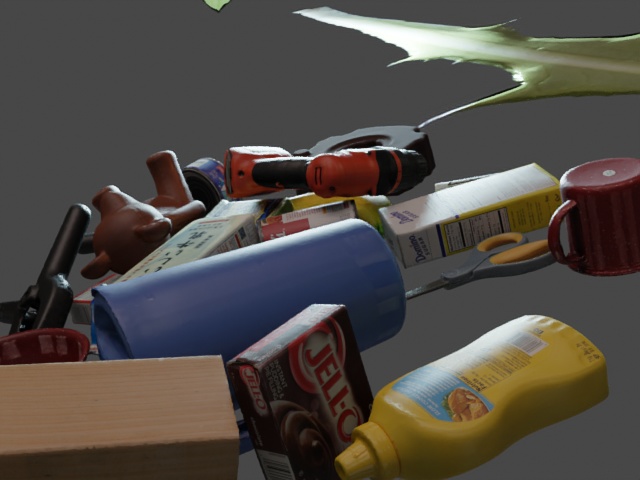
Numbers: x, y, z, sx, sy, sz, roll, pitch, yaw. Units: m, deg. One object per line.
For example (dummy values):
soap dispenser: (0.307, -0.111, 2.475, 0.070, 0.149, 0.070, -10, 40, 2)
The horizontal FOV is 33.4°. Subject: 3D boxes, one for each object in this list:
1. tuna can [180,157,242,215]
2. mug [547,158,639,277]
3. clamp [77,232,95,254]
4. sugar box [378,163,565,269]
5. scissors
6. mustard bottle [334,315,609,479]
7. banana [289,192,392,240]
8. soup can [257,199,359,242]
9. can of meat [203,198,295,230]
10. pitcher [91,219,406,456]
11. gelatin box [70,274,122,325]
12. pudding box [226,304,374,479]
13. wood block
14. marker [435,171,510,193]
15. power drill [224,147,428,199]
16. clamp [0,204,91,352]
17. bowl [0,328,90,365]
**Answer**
tuna can: (-0.140, -0.056, 1.318, 0.086, 0.086, 0.033, 3, 28, 41)
mug: (0.250, -0.019, 0.947, 0.117, 0.081, 0.093, -21, 21, -20)
clamp: (-0.209, -0.015, 1.326, 0.172, 0.039, 0.120, 0, 29, 26)
sugar box: (0.155, -0.026, 1.090, 0.176, 0.048, 0.093, -18, 19, -2)
scissors: (0.126, 0.029, 1.002, 0.201, 0.016, 0.096, -15, 18, -2)
mustard bottle: (0.094, 0.115, 0.721, 0.191, 0.058, 0.096, -22, 26, -23)
banana: (0.021, -0.034, 1.217, 0.069, 0.037, 0.198, -26, 22, -36)
soup can: (-0.007, 0.001, 1.092, 0.102, 0.068, 0.068, -13, 19, 1)
can of meat: (-0.079, -0.009, 1.189, 0.084, 0.057, 0.102, -5, 22, 20)
pitcher: (-0.050, 0.074, 0.860, 0.242, 0.149, 0.145, -19, 4, -22)
gelatin box: (-0.208, 0.063, 1.119, 0.089, 0.030, 0.073, 0, 22, 36)
pudding box: (-0.007, 0.111, 0.718, 0.039, 0.113, 0.089, 3, 25, 44)
wood block: (-0.161, 0.139, 0.685, 0.206, 0.090, 0.091, -2, 31, -13)
marker: (0.191, -0.065, 1.209, 0.121, 0.020, 0.020, -10, 20, 12)
power drill: (0.003, -0.076, 1.170, 0.188, 0.057, 0.184, 2, 5, 39)
clamp: (-0.279, 0.056, 1.083, 0.164, 0.036, 0.210, -54, 26, 8)
bowl: (-0.269, 0.136, 0.921, 0.162, 0.055, 0.162, -13, 19, 4)
